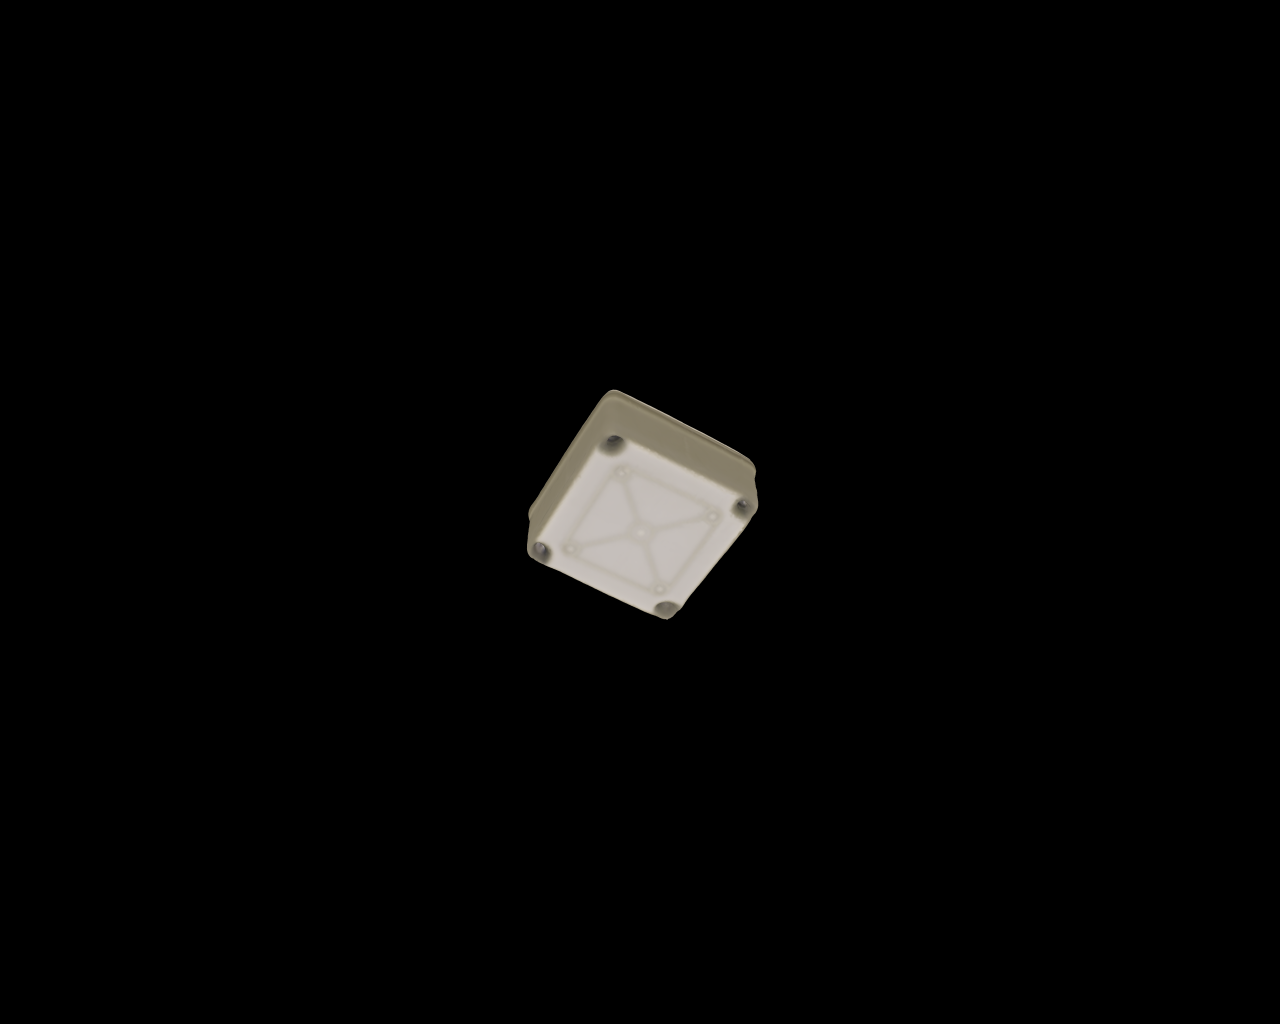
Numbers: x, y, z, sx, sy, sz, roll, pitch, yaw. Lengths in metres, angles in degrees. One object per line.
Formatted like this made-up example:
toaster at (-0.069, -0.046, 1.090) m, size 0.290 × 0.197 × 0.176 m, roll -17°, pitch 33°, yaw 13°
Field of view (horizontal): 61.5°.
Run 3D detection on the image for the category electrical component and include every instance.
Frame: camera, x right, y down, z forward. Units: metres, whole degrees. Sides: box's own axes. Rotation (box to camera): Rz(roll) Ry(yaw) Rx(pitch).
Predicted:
electrical component at (0.001, -0.003, 0.650) m, size 0.109 × 0.108 × 0.056 m, roll 26°, pitch 30°, yaw -17°
